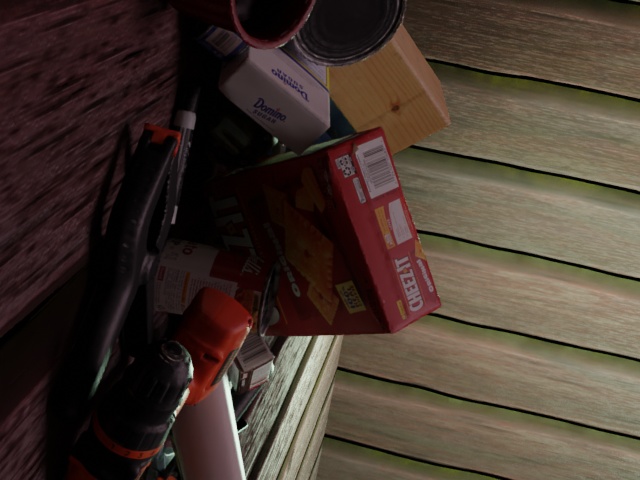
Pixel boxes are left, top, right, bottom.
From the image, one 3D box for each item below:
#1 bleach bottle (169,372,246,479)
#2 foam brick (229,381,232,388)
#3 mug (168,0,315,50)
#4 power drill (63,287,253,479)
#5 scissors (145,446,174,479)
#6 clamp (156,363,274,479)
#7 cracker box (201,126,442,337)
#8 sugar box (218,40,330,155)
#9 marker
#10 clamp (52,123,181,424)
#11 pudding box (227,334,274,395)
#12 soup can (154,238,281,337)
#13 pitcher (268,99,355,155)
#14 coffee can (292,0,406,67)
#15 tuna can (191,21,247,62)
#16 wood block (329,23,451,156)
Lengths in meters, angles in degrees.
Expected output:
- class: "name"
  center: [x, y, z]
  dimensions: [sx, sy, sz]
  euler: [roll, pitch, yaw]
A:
- class: "bleach bottle"
  center: [-0.091, 0.212, 0.929]
  dimensions: [0.102, 0.068, 0.251]
  euler: [92, -17, -59]
- class: "foam brick"
  center: [-0.112, 0.116, 1.120]
  dimensions: [0.051, 0.053, 0.078]
  euler: [-71, 170, -45]
- class: "mug"
  center: [-0.052, -0.195, 0.762]
  dimensions: [0.117, 0.082, 0.093]
  euler: [-32, 135, -39]
- class: "power drill"
  center: [-0.116, 0.109, 0.798]
  dimensions: [0.185, 0.057, 0.187]
  euler: [-55, 177, 31]
- class: "scissors"
  center: [-0.156, 0.204, 1.060]
  dimensions: [0.096, 0.016, 0.202]
  euler: [-60, 162, -60]
- class: "clamp"
  center: [-0.110, 0.205, 1.098]
  dimensions: [0.171, 0.039, 0.120]
  euler: [-46, 160, -38]
- class: "cracker box"
  center: [-0.006, 0.001, 0.959]
  dimensions: [0.072, 0.214, 0.164]
  euler: [-25, 100, -35]
- class: "sugar box"
  center: [-0.037, -0.153, 0.926]
  dimensions: [0.048, 0.093, 0.176]
  euler: [-41, -156, 26]
- class: "marker"
  center: [-0.116, -0.074, 0.874]
  dimensions: [0.020, 0.020, 0.121]
  euler: [7, 95, -83]
- class: "clamp"
  center: [-0.137, 0.019, 0.788]
  dimensions: [0.164, 0.036, 0.210]
  euler: [-35, 141, -83]
- class: "pudding box"
  center: [-0.087, 0.085, 1.034]
  dimensions: [0.113, 0.039, 0.090]
  euler: [62, -15, 16]
- class: "soup can"
  center: [-0.091, 0.040, 0.932]
  dimensions: [0.068, 0.102, 0.068]
  euler: [13, 89, -83]
- class: "pitcher"
  center: [-0.021, -0.069, 1.276]
  dimensions: [0.149, 0.145, 0.243]
  euler: [-46, 162, -28]
- class: "coffee can"
  center: [0.001, -0.232, 0.919]
  dimensions: [0.103, 0.102, 0.140]
  euler: [95, -24, -47]
- class: "tuna can"
  center: [-0.064, -0.185, 0.852]
  dimensions: [0.086, 0.033, 0.086]
  euler: [-44, -158, 23]
- class: "wood block"
  center: [0.042, -0.192, 1.091]
  dimensions: [0.206, 0.091, 0.090]
  euler: [50, 22, -36]
